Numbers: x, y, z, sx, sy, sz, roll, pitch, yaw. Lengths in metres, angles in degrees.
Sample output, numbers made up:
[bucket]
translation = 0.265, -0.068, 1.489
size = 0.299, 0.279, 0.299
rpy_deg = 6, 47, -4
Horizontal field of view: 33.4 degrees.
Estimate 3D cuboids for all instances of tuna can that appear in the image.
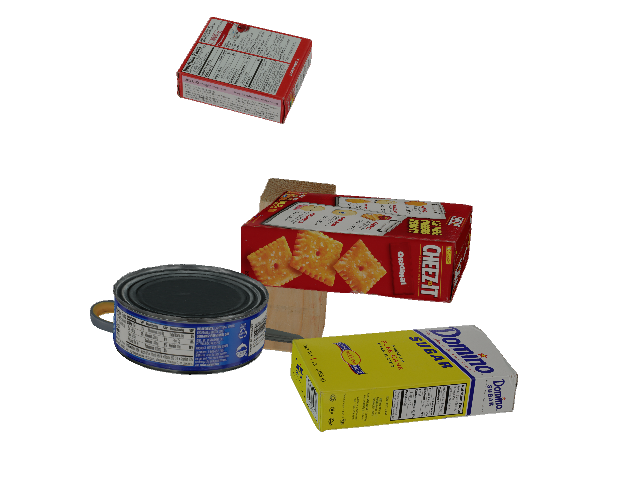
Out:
[tuna can]
translation = -0.072, 0.043, 0.593
size = 0.086, 0.034, 0.086
rpy_deg = 5, 17, -2

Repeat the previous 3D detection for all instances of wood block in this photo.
[wood block]
translation = -0.035, 0.033, 1.388
size = 0.090, 0.206, 0.090
rpy_deg = 6, 23, 4

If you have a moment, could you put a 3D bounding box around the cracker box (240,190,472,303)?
[cracker box]
translation = 0.042, 0.004, 1.107
size = 0.214, 0.072, 0.164
rpy_deg = 5, 16, 13

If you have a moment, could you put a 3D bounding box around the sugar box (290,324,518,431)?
[sugar box]
translation = 0.070, 0.116, 0.921
size = 0.176, 0.048, 0.093
rpy_deg = -6, 26, -15

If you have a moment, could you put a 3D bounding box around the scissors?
[scissors]
translation = -0.117, 0.066, 1.021
size = 0.201, 0.016, 0.096
rpy_deg = 2, 33, -6

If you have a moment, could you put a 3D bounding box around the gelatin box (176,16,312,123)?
[gelatin box]
translation = -0.059, -0.134, 0.835
size = 0.089, 0.073, 0.030
rpy_deg = 14, -39, 9
